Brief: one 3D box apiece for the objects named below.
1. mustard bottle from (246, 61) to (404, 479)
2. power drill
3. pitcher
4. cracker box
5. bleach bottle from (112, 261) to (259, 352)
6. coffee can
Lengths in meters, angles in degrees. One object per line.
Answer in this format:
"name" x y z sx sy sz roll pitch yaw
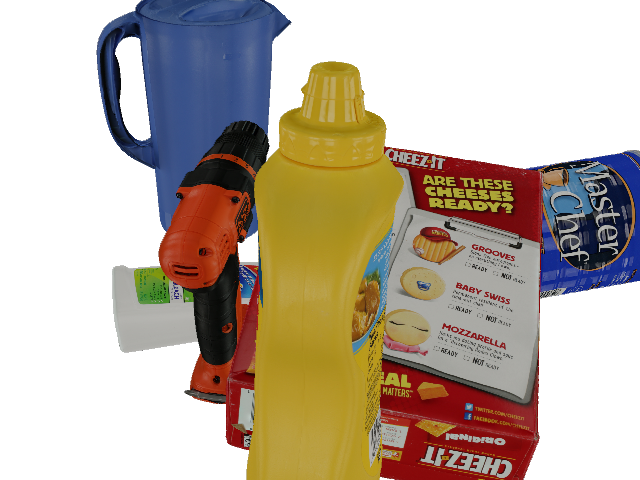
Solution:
"mustard bottle" 0.002 0.023 0.436 0.058 0.192 0.096 8 25 10
"power drill" -0.072 0.020 0.838 0.057 0.188 0.184 4 37 13
"pitcher" -0.122 -0.121 1.065 0.149 0.243 0.144 14 30 23
"cracker box" 0.045 0.037 0.636 0.164 0.072 0.213 10 44 3
"bleach bottle" -0.098 0.060 1.169 0.250 0.068 0.102 -8 36 -7
"coffee can" 0.183 -0.009 0.821 0.140 0.103 0.103 -9 1 -8
